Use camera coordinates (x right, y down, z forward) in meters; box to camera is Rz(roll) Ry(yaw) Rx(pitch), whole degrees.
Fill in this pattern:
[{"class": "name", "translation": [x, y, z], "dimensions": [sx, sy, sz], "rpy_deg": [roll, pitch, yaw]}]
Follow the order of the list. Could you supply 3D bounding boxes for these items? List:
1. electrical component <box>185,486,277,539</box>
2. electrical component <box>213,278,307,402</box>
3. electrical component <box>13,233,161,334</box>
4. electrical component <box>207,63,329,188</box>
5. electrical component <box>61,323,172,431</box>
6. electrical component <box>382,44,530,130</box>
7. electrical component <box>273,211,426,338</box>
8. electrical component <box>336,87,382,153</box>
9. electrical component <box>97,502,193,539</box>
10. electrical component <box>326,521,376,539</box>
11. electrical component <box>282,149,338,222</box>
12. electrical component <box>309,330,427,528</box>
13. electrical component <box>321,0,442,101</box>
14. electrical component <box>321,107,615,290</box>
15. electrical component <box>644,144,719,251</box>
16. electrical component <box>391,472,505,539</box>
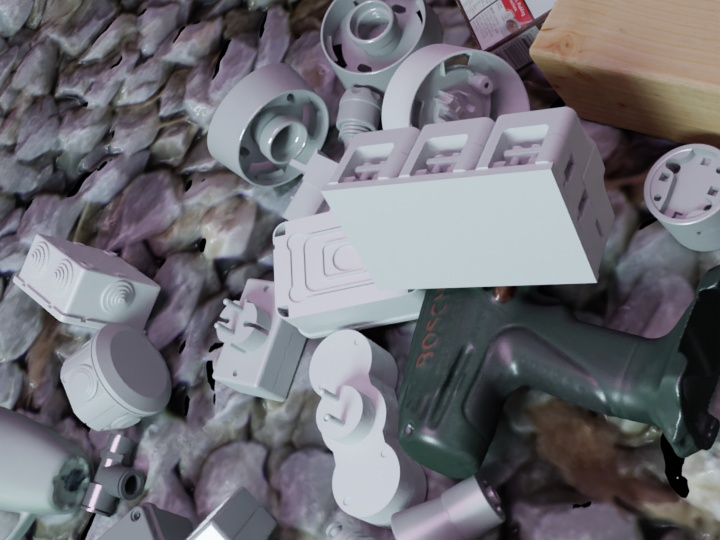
[{"class": "electrical component", "translation": [-0.081, 0.200, 0.734], "dimensions": [0.047, 0.083, 0.075], "rpy_deg": [-43, 88, 9]}, {"class": "electrical component", "translation": [-0.082, 0.045, 0.807], "dimensions": [0.047, 0.076, 0.083], "rpy_deg": [7, 71, 37]}, {"class": "electrical component", "translation": [-0.230, 0.012, 0.914], "dimensions": [0.100, 0.100, 0.048], "rpy_deg": [29, 98, 41]}, {"class": "electrical component", "translation": [-0.076, -0.118, 0.877], "dimensions": [0.099, 0.099, 0.064], "rpy_deg": [-50, 55, 3]}, {"class": "electrical component", "translation": [-0.195, 0.087, 0.863], "dimensions": [0.051, 0.080, 0.080], "rpy_deg": [-33, 52, 23]}, {"class": "electrical component", "translation": [0.068, -0.112, 0.775], "dimensions": [0.099, 0.099, 0.064], "rpy_deg": [-55, 43, -1]}, {"class": "electrical component", "translation": [0.000, 0.000, 0.772], "dimensions": [0.113, 0.057, 0.078], "rpy_deg": [-12, 67, 20]}, {"class": "electrical component", "translation": [-0.003, -0.114, 0.863], "dimensions": [0.035, 0.035, 0.061], "rpy_deg": [-1, 69, 34]}, {"class": "electrical component", "translation": [-0.160, 0.244, 0.771], "dimensions": [0.109, 0.056, 0.108], "rpy_deg": [-41, 50, 10]}, {"class": "electrical component", "translation": [0.004, 0.193, 0.695], "dimensions": [0.040, 0.040, 0.078], "rpy_deg": [-50, 49, 3]}, {"class": "electrical component", "translation": [-0.024, -0.053, 0.841], "dimensions": [0.081, 0.042, 0.063], "rpy_deg": [29, 88, 41]}, {"class": "electrical component", "translation": [-0.004, 0.101, 0.726], "dimensions": [0.052, 0.074, 0.138], "rpy_deg": [-28, 53, 20]}, {"class": "electrical component", "translation": [0.018, -0.189, 0.885], "dimensions": [0.099, 0.064, 0.099], "rpy_deg": [-7, 70, 19]}, {"class": "electrical component", "translation": [0.068, -0.042, 0.654], "dimensions": [0.150, 0.089, 0.061], "rpy_deg": [-3, 44, 33]}, {"class": "electrical component", "translation": [0.211, -0.043, 0.669], "dimensions": [0.055, 0.047, 0.055], "rpy_deg": [-16, 58, 28]}, {"class": "electrical component", "translation": [0.058, 0.157, 0.676], "dimensions": [0.065, 0.044, 0.044], "rpy_deg": [-34, 52, 10]}]
